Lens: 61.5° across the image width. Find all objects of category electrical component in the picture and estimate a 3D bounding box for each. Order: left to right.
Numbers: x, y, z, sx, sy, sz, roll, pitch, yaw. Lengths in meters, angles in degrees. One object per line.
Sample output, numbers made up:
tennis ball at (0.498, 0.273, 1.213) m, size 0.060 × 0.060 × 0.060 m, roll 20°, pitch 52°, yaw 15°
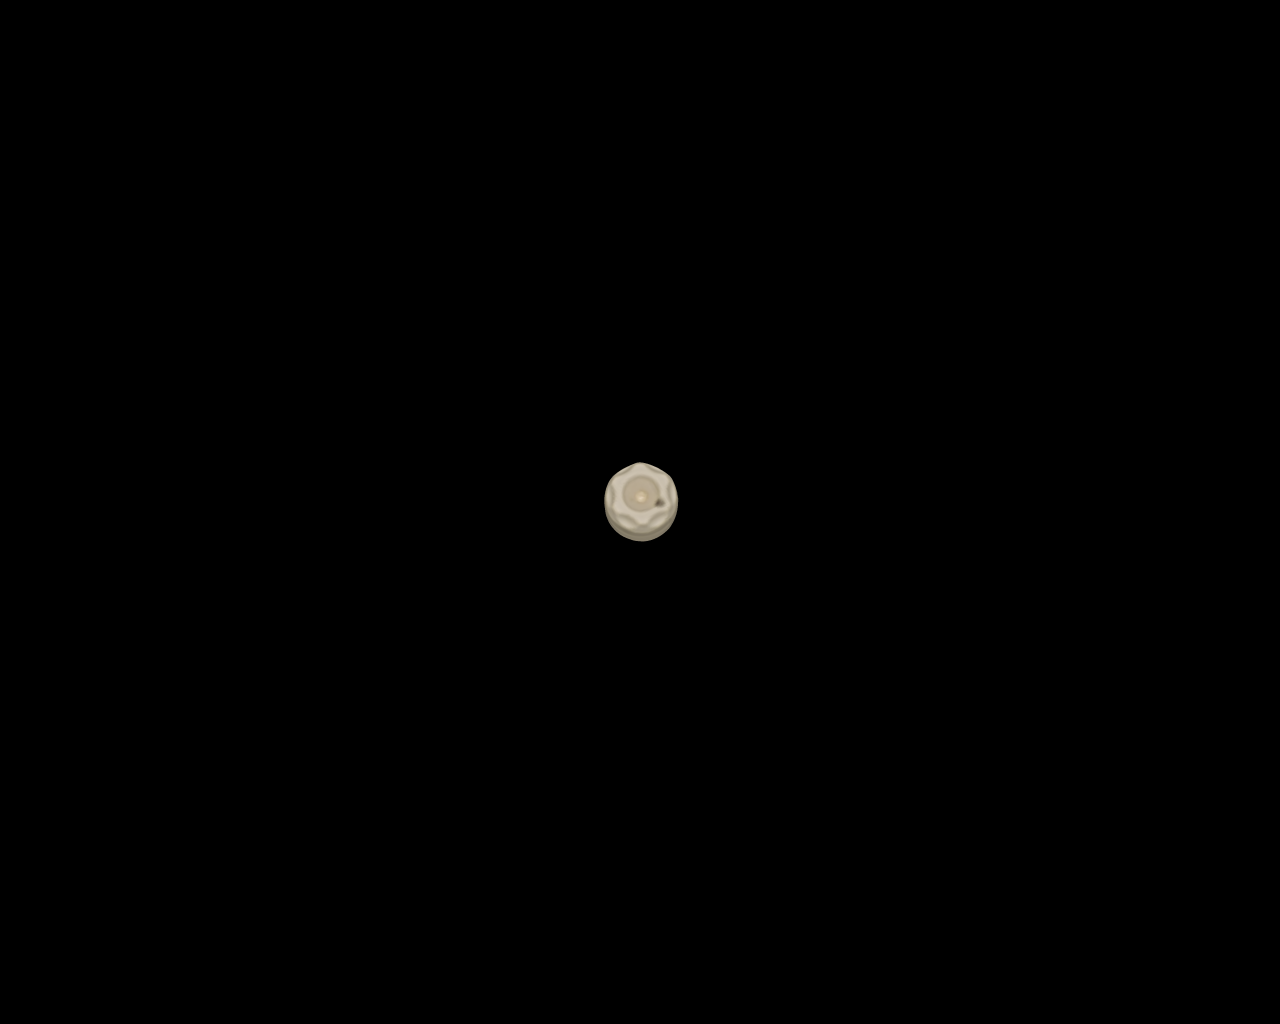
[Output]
electrical component at (0.001, -0.003, 0.650) m, size 0.043 × 0.043 × 0.062 m, roll 0°, pitch -16°, yaw 0°
